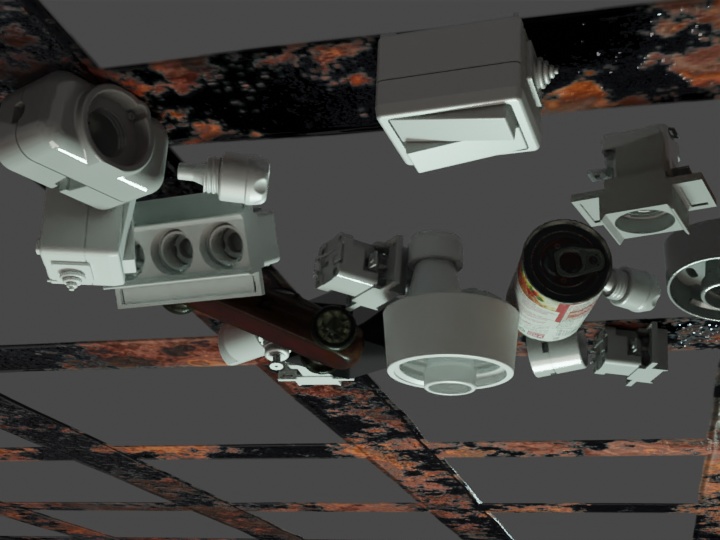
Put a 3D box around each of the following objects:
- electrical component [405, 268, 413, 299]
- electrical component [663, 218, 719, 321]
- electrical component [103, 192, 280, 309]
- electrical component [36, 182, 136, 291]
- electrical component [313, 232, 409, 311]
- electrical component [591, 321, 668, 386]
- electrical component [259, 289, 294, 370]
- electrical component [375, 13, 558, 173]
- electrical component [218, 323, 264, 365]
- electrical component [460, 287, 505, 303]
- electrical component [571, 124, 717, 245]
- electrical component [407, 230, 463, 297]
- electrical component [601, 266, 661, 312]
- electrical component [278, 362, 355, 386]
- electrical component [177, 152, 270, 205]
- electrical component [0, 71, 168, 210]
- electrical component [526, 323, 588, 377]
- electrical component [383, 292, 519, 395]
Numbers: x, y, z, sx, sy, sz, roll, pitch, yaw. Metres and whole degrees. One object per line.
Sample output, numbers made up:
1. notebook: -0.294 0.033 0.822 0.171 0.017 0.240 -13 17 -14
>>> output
1. electrical component: 0.056 0.019 0.894 0.045 0.055 0.045 2 158 1
2. electrical component: 0.284 -0.005 0.827 0.099 0.064 0.099 9 148 6
3. electrical component: -0.127 -0.017 0.806 0.121 0.078 0.063 -6 -175 20
4. electrical component: -0.185 -0.031 0.743 0.061 0.096 0.061 2 158 -7
5. electrical component: 0.000 0.000 0.872 0.064 0.042 0.081 16 154 -26
6. electrical component: 0.260 0.081 1.043 0.064 0.042 0.081 6 158 -3
7. electrical component: -0.075 0.054 0.977 0.040 0.078 0.040 -1 144 -1
8. electrical component: 0.062 -0.096 0.596 0.096 0.061 0.061 -5 157 19
9. electrical component: -0.110 0.066 1.050 0.043 0.043 0.081 20 153 -36
10. electrical component: 0.093 0.051 0.962 0.096 0.061 0.062 -16 152 39
11. electrical component: 0.179 -0.055 0.680 0.081 0.063 0.042 -9 157 27
12. electrical component: 0.059 0.002 0.849 0.045 0.055 0.045 3 159 1
13. electrical component: 0.216 0.013 0.888 0.061 0.035 0.035 15 155 -21
14. electrical component: -0.047 0.089 1.103 0.081 0.042 0.063 -2 154 12
15. electrical component: -0.093 -0.064 0.733 0.061 0.035 0.035 7 158 -3
16. electrical component: -0.169 -0.081 0.673 0.059 0.053 0.095 -14 153 36
17. electrical component: 0.186 0.070 1.011 0.047 0.055 0.055 -10 155 20
18. electrical component: 0.071 0.064 0.844 0.108 0.060 0.108 2 158 1
